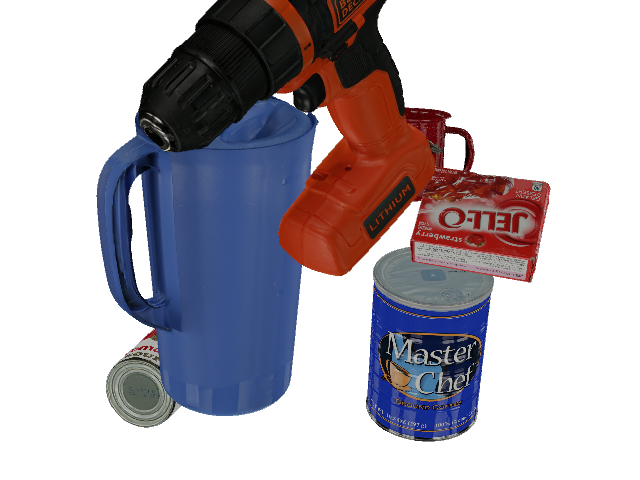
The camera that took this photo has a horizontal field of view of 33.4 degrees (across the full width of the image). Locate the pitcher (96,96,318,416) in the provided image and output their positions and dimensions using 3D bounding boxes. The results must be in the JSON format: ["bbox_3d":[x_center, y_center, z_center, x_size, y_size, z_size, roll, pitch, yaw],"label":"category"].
[{"bbox_3d":[-0.082,0.014,0.827,0.149,0.243,0.145,4,26,2],"label":"pitcher"}]

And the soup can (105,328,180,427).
[{"bbox_3d":[-0.145,0.119,0.976,0.068,0.068,0.102,0,17,16],"label":"soup can"}]

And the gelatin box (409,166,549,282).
[{"bbox_3d":[0.115,-0.013,0.769,0.089,0.073,0.030,9,-37,14],"label":"gelatin box"}]

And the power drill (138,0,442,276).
[{"bbox_3d":[-0.003,-0.066,0.554,0.057,0.184,0.187,30,-26,30],"label":"power drill"}]

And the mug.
[{"bbox_3d":[0.092,-0.085,1.050,0.117,0.081,0.093,2,14,7],"label":"mug"}]

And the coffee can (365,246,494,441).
[{"bbox_3d":[0.094,0.090,0.940,0.103,0.140,0.103,1,28,-1],"label":"coffee can"}]
